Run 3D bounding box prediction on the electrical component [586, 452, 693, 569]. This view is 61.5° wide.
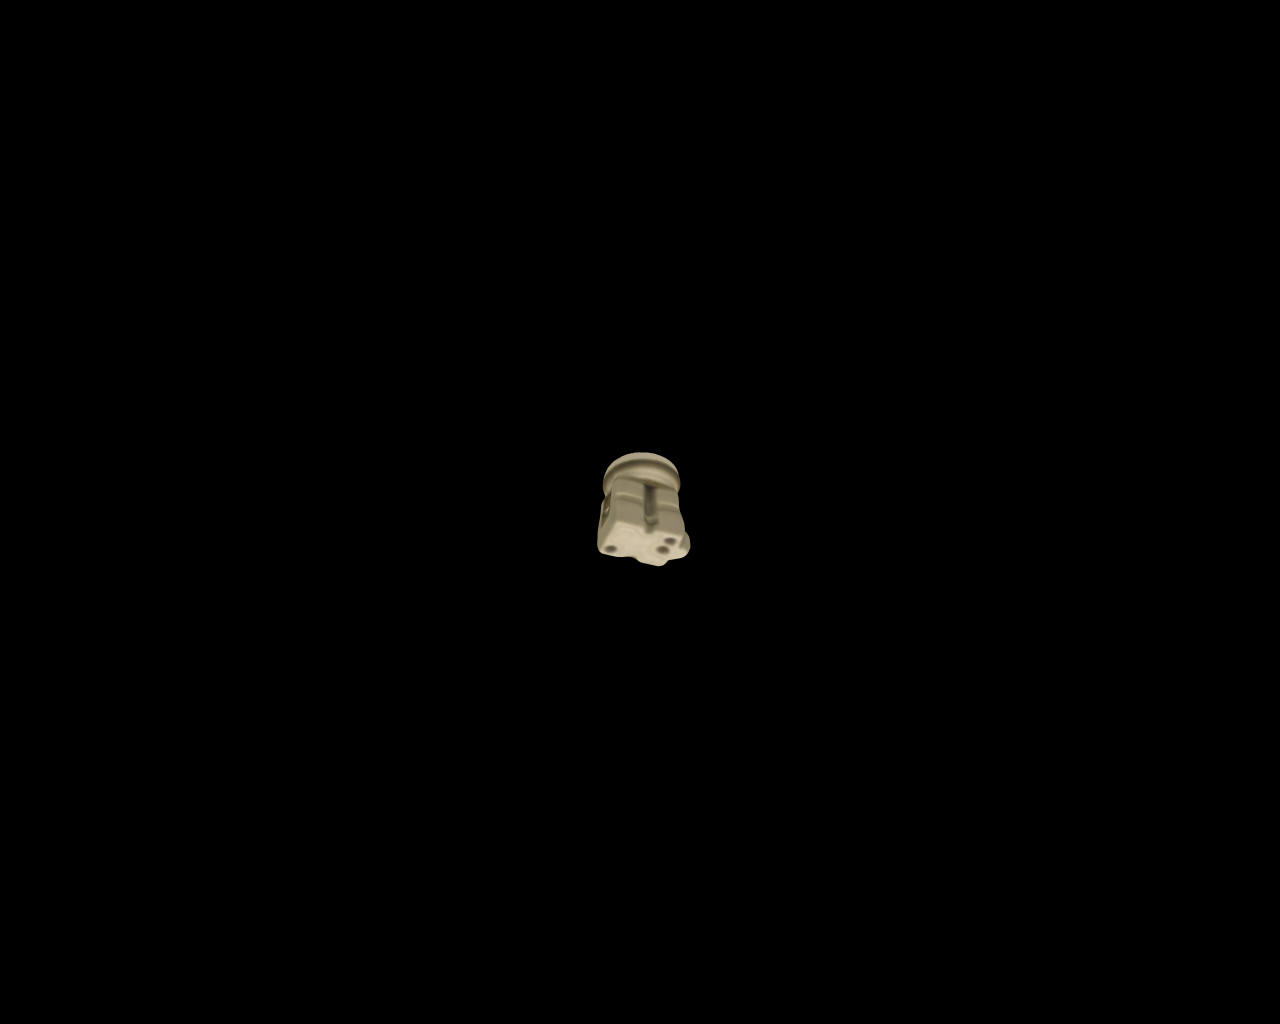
[{"bbox_3d":[0.001,-0.003,0.650,0.066,0.055,0.048,14,-40,-17],"label":"electrical component"}]
